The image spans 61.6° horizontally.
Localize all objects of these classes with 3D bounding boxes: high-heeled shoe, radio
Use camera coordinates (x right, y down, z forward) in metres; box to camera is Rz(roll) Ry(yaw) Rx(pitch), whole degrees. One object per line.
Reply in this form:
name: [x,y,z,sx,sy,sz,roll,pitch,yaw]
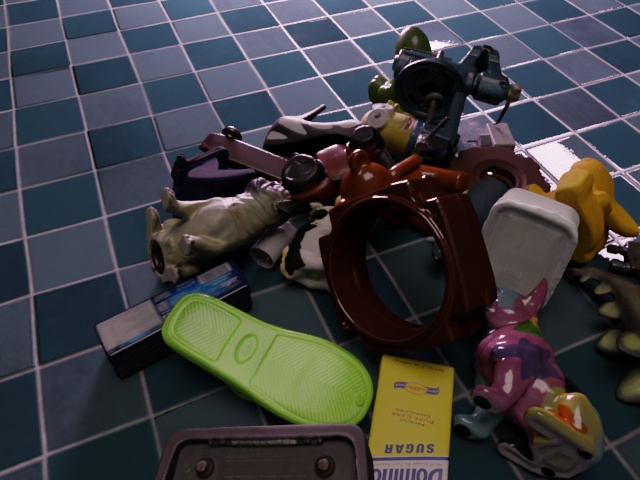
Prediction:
high-heeled shoe: [0.015,-0.150,0.952,0.145,0.086,0.249,-40,64,-11]
radio: [-0.056,0.263,0.551,0.230,0.073,0.131,-4,48,10]

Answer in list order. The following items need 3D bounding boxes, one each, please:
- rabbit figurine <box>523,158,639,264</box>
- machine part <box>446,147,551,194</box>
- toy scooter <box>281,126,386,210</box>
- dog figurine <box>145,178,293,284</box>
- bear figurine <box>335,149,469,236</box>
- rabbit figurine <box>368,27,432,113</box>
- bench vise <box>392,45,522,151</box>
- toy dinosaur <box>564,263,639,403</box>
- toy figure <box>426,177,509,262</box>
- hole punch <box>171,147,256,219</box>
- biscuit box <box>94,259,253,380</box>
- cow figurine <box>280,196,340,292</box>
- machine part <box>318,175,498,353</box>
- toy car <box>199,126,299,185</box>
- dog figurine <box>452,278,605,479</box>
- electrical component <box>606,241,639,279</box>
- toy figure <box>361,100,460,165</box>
rabbit figurine: [0.401,-0.056,0.807,0.162,0.122,0.173,44,52,-2]
machine part: [0.297,-0.090,0.907,0.179,0.056,0.179,1,48,-1]
toy scooter: [0.029,-0.101,0.882,0.184,0.135,0.075,-28,57,0]
dog figurine: [-0.145,-0.011,0.796,0.190,0.172,0.121,-12,78,-39]
bear figurine: [0.120,-0.069,0.806,0.132,0.120,0.196,25,15,31]
rabbit figurine: [0.166,-0.311,1.024,0.121,0.170,0.159,-7,48,-7]
bench vise: [0.215,-0.228,0.889,0.224,0.128,0.240,23,57,-3]
toy dinosaur: [0.488,0.167,0.655,0.198,0.104,0.472,-33,47,-17]
toy figure: [0.222,-0.025,0.805,0.154,0.057,0.064,-49,44,-6]
hole punch: [-0.165,-0.070,0.840,0.092,0.142,0.116,37,46,23]
biscuit box: [-0.191,0.103,0.726,0.203,0.062,0.059,-26,53,-23]
cow figurine: [-0.001,-0.002,0.821,0.098,0.068,0.167,5,47,11]
machine part: [0.102,0.033,0.673,0.087,0.201,0.201,-12,86,-48]
toy car: [-0.116,-0.134,0.943,0.202,0.053,0.089,21,62,12]
dog figurine: [0.262,0.151,0.662,0.192,0.108,0.219,23,49,19]
electrical component: [0.491,0.033,0.822,0.094,0.021,0.063,10,49,7]
toy figure: [0.157,-0.183,0.974,0.180,0.089,0.082,23,33,7]
